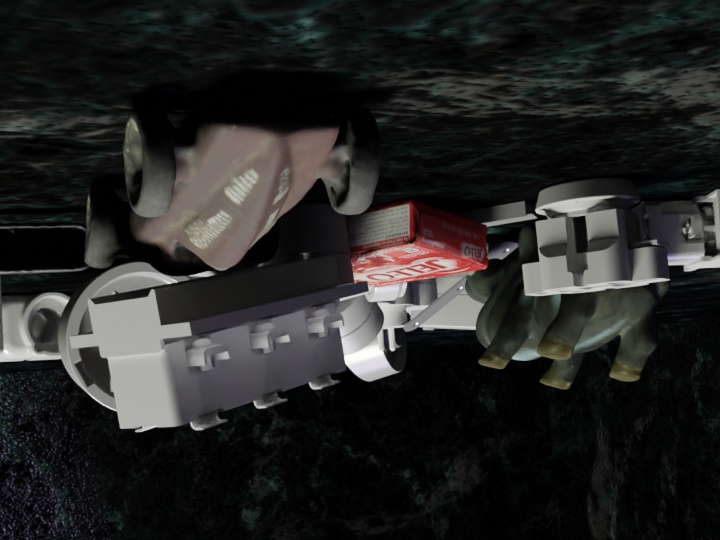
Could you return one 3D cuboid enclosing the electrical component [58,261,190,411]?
[{"bbox_3d":[-0.166,0.048,0.781,0.108,0.108,0.060,-1,179,-28],"label":"electrical component"}]

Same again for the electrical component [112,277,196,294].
[{"bbox_3d":[-0.158,0.038,0.881,0.108,0.060,0.108,-5,174,-1],"label":"electrical component"}]

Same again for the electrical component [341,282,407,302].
[{"bbox_3d":[0.000,0.000,0.728,0.055,0.045,0.045,-3,174,-13],"label":"electrical component"}]

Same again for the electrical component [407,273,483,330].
[{"bbox_3d":[0.086,0.024,0.975,0.096,0.061,0.062,2,176,15],"label":"electrical component"}]

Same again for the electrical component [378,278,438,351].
[{"bbox_3d":[0.019,0.029,0.879,0.052,0.073,0.138,-8,173,30],"label":"electrical component"}]

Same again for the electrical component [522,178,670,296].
[{"bbox_3d":[0.129,-0.018,0.598,0.078,0.057,0.058,-8,173,31],"label":"electrical component"}]

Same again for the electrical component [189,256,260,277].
[{"bbox_3d":[-0.078,-0.014,0.576,0.040,0.040,0.046,-1,179,-31],"label":"electrical component"}]

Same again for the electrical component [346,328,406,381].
[{"bbox_3d":[0.008,0.066,1.122,0.064,0.099,0.099,-13,171,19],"label":"electrical component"}]

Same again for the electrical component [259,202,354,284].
[{"bbox_3d":[-0.032,-0.010,0.597,0.055,0.047,0.055,-5,174,0],"label":"electrical component"}]

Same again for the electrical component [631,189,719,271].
[{"bbox_3d":[0.206,-0.023,0.684,0.064,0.042,0.081,-3,173,0],"label":"electrical component"}]

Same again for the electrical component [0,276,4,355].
[{"bbox_3d":[-0.276,0.029,0.704,0.096,0.061,0.061,-6,174,15],"label":"electrical component"}]

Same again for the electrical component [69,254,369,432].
[{"bbox_3d":[-0.061,0.033,0.507,0.079,0.063,0.121,-8,-177,38],"label":"electrical component"}]

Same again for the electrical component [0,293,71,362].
[{"bbox_3d":[-0.279,0.050,0.931,0.095,0.053,0.059,1,171,-44],"label":"electrical component"}]

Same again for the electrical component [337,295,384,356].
[{"bbox_3d":[-0.054,0.017,0.789,0.138,0.052,0.073,4,137,41],"label":"electrical component"}]
